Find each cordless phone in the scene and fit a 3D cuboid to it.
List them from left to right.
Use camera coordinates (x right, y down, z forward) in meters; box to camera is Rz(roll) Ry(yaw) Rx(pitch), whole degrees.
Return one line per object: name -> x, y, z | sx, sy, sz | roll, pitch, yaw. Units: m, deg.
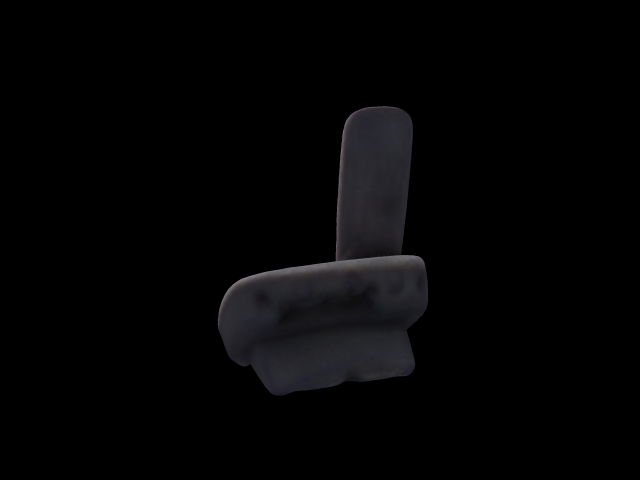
cordless phone -> 0.004, 0.001, 0.400 | 0.148, 0.185, 0.094 | -6, 13, -27
